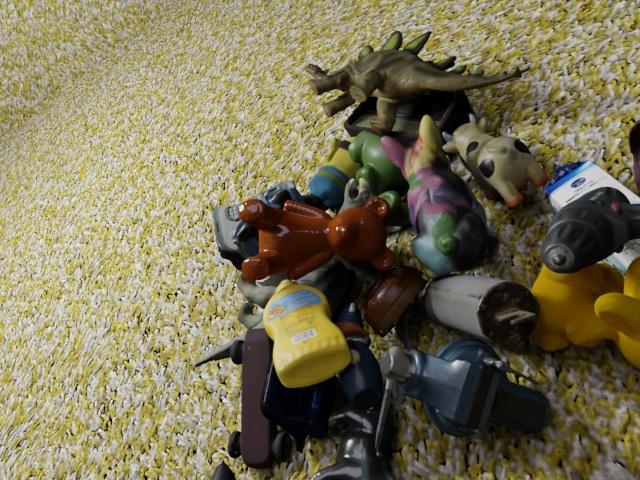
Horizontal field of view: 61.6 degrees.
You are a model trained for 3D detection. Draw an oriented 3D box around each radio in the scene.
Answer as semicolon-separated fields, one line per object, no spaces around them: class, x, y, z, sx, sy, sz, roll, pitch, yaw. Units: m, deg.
radio;0.170;-0.229;1.031;0.230;0.073;0.131;20;69;44

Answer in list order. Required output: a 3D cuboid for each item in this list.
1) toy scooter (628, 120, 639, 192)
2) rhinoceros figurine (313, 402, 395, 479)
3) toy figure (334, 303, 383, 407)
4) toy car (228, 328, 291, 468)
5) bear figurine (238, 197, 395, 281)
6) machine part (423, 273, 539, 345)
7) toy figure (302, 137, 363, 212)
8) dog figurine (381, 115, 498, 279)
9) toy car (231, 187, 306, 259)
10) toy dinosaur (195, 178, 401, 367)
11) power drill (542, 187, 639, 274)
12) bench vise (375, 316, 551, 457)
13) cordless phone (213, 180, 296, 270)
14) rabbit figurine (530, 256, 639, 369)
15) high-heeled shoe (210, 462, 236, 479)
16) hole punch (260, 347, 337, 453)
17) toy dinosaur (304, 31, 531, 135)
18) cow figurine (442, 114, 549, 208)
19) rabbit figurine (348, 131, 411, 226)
toy scooter;0.442;-0.102;0.685;0.075;0.135;0.184;-13;50;25
rhinoceros figurine;0.055;0.303;0.680;0.112;0.073;0.190;-5;51;19
toy figure;0.047;0.151;0.740;0.058;0.064;0.155;2;40;-13
toy car;-0.090;0.236;0.812;0.089;0.053;0.202;-8;72;18
bear figurine;0.000;-0.003;0.762;0.196;0.132;0.120;-3;87;23
machine part;0.199;0.083;0.689;0.079;0.079;0.243;-49;7;-9
toy figure;0.040;-0.121;1.032;0.089;0.082;0.180;24;63;26
dog figurine;0.165;-0.069;0.789;0.108;0.219;0.191;-26;1;24
toy car;-0.098;-0.021;0.984;0.162;0.109;0.103;-41;25;-26
toy dinosaur;-0.023;0.089;0.878;0.192;0.131;0.404;33;90;30
power drill;0.340;-0.012;0.535;0.207;0.086;0.232;-11;7;30
bench vise;0.142;0.171;0.651;0.241;0.223;0.128;-178;97;-69
cordless phone;-0.118;-0.037;1.075;0.184;0.088;0.147;-28;43;7
rabbit figurine;0.340;0.081;0.616;0.122;0.162;0.173;-40;59;-17
high-heeled shoe;-0.070;0.386;0.690;0.145;0.086;0.249;-28;48;10
hole punch;-0.011;0.213;0.761;0.092;0.115;0.142;-16;45;24
toy dinosaur;0.138;-0.298;0.988;0.472;0.104;0.198;28;70;43
cow figurine;0.262;-0.129;0.839;0.085;0.127;0.195;-33;12;6
rabbit figurine;0.109;-0.080;0.945;0.159;0.121;0.170;38;102;45
